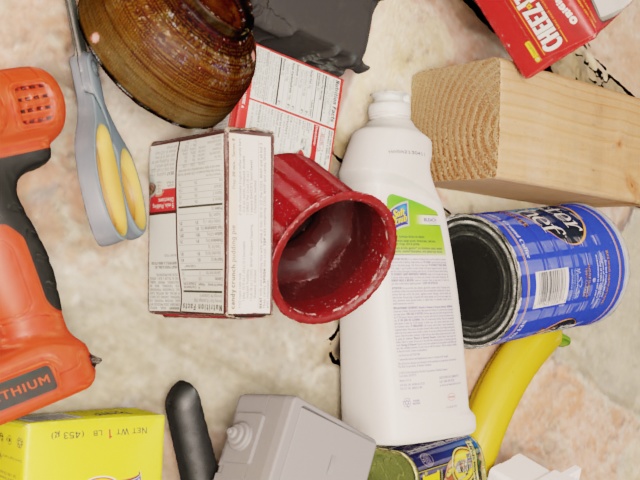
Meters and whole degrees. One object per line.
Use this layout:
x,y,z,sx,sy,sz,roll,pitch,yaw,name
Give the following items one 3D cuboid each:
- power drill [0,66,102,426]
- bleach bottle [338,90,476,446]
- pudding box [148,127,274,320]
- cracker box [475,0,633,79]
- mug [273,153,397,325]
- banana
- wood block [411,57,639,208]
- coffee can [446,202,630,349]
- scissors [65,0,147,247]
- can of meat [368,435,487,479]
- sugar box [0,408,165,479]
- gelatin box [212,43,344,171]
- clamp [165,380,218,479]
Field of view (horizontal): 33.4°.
-0.201,0.008,0.556,0.184,0.057,0.187,-19,101,-40,power drill
0.060,0.018,0.780,0.102,0.068,0.251,1,86,-42,bleach bottle
-0.067,-0.008,0.650,0.039,0.090,0.113,0,89,-40,pudding box
0.173,-0.235,0.820,0.164,0.072,0.213,56,39,-5,cracker box
-0.005,0.001,0.696,0.093,0.082,0.117,-47,133,-2,mug
0.156,0.127,0.875,0.197,0.037,0.069,-49,119,-30,banana
0.176,-0.080,0.862,0.205,0.091,0.090,6,85,-40,wood block
0.160,0.025,0.837,0.140,0.103,0.103,-6,93,-41,coffee can
-0.132,-0.086,0.637,0.096,0.016,0.202,64,14,-69,scissors
0.080,0.198,0.796,0.083,0.058,0.102,-5,92,-43,can of meat
-0.141,0.188,0.612,0.093,0.048,0.176,3,86,-41,sugar box
-0.029,-0.086,0.726,0.089,0.030,0.073,16,78,-40,gelatin box
-0.055,0.179,0.693,0.120,0.039,0.171,8,86,-36,clamp
